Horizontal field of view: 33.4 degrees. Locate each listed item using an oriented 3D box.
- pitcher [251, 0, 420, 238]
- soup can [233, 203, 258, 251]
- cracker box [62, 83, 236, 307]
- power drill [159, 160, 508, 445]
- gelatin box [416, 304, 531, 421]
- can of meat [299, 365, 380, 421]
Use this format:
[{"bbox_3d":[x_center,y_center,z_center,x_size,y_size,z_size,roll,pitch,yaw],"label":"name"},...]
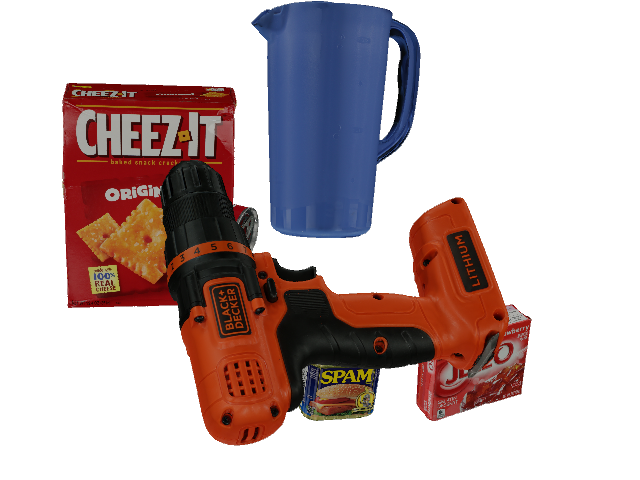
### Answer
[{"bbox_3d":[0.015,-0.128,1.131,0.149,0.243,0.144,4,7,21],"label":"pitcher"},{"bbox_3d":[-0.132,-0.016,1.251,0.102,0.068,0.068,13,4,18],"label":"soup can"},{"bbox_3d":[-0.168,-0.042,1.051,0.164,0.214,0.072,0,21,-9],"label":"cracker box"},{"bbox_3d":[0.004,0.023,0.635,0.187,0.184,0.057,-7,-31,-14],"label":"power drill"},{"bbox_3d":[0.120,0.096,0.844,0.089,0.073,0.030,-12,31,-24],"label":"gelatin box"},{"bbox_3d":[0.024,0.179,1.357,0.102,0.084,0.057,0,24,-18],"label":"can of meat"}]
